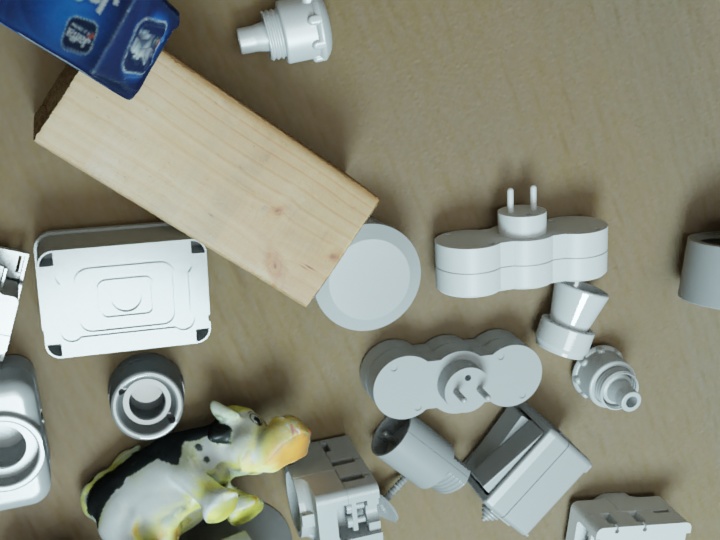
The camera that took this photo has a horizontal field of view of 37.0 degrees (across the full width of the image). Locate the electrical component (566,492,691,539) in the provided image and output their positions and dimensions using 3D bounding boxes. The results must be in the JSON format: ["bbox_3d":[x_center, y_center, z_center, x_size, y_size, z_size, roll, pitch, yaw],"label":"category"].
[{"bbox_3d":[0.228,0.227,0.925,0.089,0.055,0.050,0,106,-17],"label":"electrical component"}]

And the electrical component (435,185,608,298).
[{"bbox_3d":[0.123,-0.028,0.816,0.138,0.052,0.073,-8,109,-15],"label":"electrical component"}]

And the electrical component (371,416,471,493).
[{"bbox_3d":[0.052,0.150,0.855,0.081,0.043,0.043,40,92,-24],"label":"electrical component"}]

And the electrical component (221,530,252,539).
[{"bbox_3d":[-0.105,0.215,0.752,0.077,0.043,0.079,-31,151,-15],"label":"electrical component"}]

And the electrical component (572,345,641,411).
[{"bbox_3d":[0.205,0.093,0.872,0.048,0.062,0.048,-6,113,-15],"label":"electrical component"}]

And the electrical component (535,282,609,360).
[{"bbox_3d":[0.168,0.038,0.854,0.045,0.045,0.055,13,102,-20],"label":"electrical component"}]

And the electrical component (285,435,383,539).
[{"bbox_3d":[-0.024,0.169,0.812,0.056,0.089,0.050,-10,109,-14],"label":"electrical component"}]

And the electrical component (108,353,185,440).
[{"bbox_3d":[-0.152,0.091,0.767,0.055,0.047,0.055,-2,98,-12],"label":"electrical component"}]

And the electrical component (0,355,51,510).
[{"bbox_3d":[-0.247,0.115,0.744,0.054,0.059,0.095,-9,109,-14],"label":"electrical component"}]

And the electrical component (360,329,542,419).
[{"bbox_3d":[0.076,0.086,0.825,0.138,0.073,0.052,-5,108,-16],"label":"electrical component"}]

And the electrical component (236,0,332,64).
[{"bbox_3d":[-0.052,-0.160,0.727,0.062,0.048,0.048,-13,110,-5],"label":"electrical component"}]

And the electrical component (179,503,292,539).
[{"bbox_3d":[-0.101,0.235,0.837,0.099,0.064,0.099,-2,116,-5],"label":"electrical component"}]

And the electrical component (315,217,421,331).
[{"bbox_3d":[0.000,0.000,0.788,0.080,0.051,0.080,-5,108,-16],"label":"electrical component"}]

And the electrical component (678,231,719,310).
[{"bbox_3d":[0.310,-0.006,0.852,0.108,0.108,0.060,-3,101,-16],"label":"electrical component"}]

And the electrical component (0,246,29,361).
[{"bbox_3d":[-0.286,0.016,0.700,0.121,0.063,0.078,13,103,-20],"label":"electrical component"}]

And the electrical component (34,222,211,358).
[{"bbox_3d":[-0.163,0.011,0.738,0.113,0.057,0.078,-6,108,-15],"label":"electrical component"}]

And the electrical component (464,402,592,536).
[{"bbox_3d":[0.126,0.162,0.871,0.061,0.061,0.096,41,92,-24],"label":"electrical component"}]
